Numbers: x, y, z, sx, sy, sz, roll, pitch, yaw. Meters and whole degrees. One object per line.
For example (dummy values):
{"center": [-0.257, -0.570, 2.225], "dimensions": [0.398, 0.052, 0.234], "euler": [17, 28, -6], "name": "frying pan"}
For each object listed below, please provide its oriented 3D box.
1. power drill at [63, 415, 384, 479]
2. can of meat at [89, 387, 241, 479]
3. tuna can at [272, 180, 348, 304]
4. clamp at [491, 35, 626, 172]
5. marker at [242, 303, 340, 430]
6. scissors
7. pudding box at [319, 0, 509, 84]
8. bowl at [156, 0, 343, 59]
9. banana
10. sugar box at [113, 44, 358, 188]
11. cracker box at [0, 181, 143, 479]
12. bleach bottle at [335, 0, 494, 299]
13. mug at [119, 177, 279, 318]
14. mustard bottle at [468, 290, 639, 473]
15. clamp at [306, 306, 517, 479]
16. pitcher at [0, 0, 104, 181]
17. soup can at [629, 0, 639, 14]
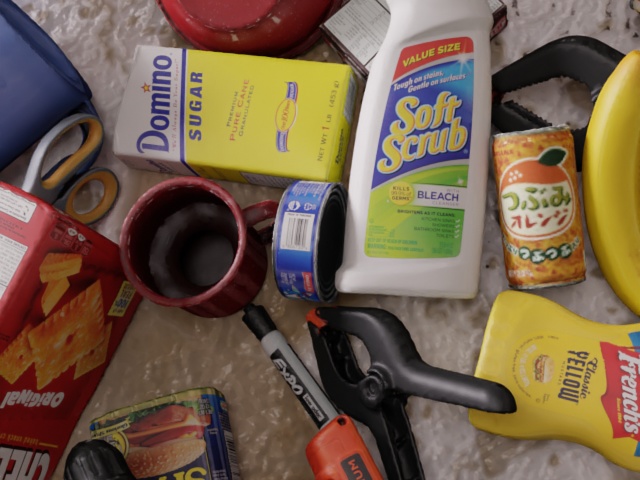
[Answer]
{"center": [-0.051, 0.182, 0.675], "dimensions": [0.187, 0.057, 0.184], "euler": [-22, 68, -18], "name": "power drill"}
{"center": [-0.108, 0.157, 0.751], "dimensions": [0.102, 0.057, 0.084], "euler": [-16, 70, 8], "name": "can of meat"}
{"center": [-0.005, 0.001, 0.751], "dimensions": [0.034, 0.086, 0.086], "euler": [5, 77, 16], "name": "tuna can"}
{"center": [0.207, -0.098, 0.726], "dimensions": [0.210, 0.036, 0.165], "euler": [18, 110, 25], "name": "clamp"}
{"center": [-0.018, 0.094, 0.764], "dimensions": [0.020, 0.020, 0.121], "euler": [-38, 70, 1], "name": "marker"}
{"center": [-0.216, -0.004, 0.786], "dimensions": [0.016, 0.096, 0.201], "euler": [20, 69, 35], "name": "scissors"}
{"center": [0.070, -0.162, 0.801], "dimensions": [0.113, 0.039, 0.090], "euler": [-40, 71, -1], "name": "pudding box"}
{"center": [-0.062, -0.205, 0.795], "dimensions": [0.162, 0.055, 0.162], "euler": [4, 110, 12], "name": "bowl"}
{"center": [0.209, -0.022, 0.706], "dimensions": [0.070, 0.037, 0.198], "euler": [-15, 98, 22], "name": "banana"}
{"center": [-0.065, -0.093, 0.811], "dimensions": [0.176, 0.048, 0.093], "euler": [8, 78, 14], "name": "sugar box"}
{"center": [-0.214, 0.084, 0.738], "dimensions": [0.072, 0.164, 0.213], "euler": [23, 82, 20], "name": "cracker box"}
{"center": [0.067, -0.087, 0.740], "dimensions": [0.102, 0.068, 0.251], "euler": [3, 88, 3], "name": "bleach bottle"}
{"center": [-0.076, 0.005, 0.769], "dimensions": [0.117, 0.081, 0.093], "euler": [-28, 71, 5], "name": "mug"}
{"center": [0.199, 0.099, 0.691], "dimensions": [0.192, 0.058, 0.096], "euler": [13, 80, 16], "name": "mustard bottle"}
{"center": [0.055, 0.095, 0.713], "dimensions": [0.120, 0.039, 0.172], "euler": [-50, 59, 23], "name": "clamp"}
{"center": [-0.298, -0.075, 0.828], "dimensions": [0.243, 0.145, 0.149], "euler": [-43, 58, 4], "name": "pitcher"}
{"center": [0.275, -0.157, 0.735], "dimensions": [0.068, 0.068, 0.102], "euler": [-44, 71, -1], "name": "soup can"}
